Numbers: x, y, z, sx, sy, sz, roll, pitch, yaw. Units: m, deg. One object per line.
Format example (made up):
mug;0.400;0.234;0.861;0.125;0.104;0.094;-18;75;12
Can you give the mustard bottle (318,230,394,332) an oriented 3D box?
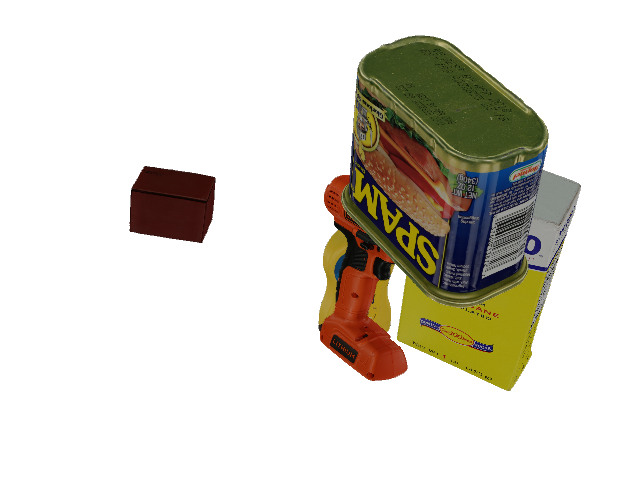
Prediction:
mustard bottle;0.050;0.037;1.407;0.096;0.192;0.058;-4;25;-16

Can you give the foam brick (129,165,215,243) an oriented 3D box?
foam brick;-0.149;-0.037;1.083;0.078;0.051;0.053;9;31;3

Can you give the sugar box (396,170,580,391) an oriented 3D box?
sugar box;0.106;0.020;0.707;0.093;0.048;0.176;23;-36;18

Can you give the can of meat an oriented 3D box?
can of meat;0.056;-0.034;0.495;0.057;0.084;0.102;-22;48;-24

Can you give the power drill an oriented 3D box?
power drill;0.063;0.044;1.081;0.057;0.188;0.185;-8;27;-33
